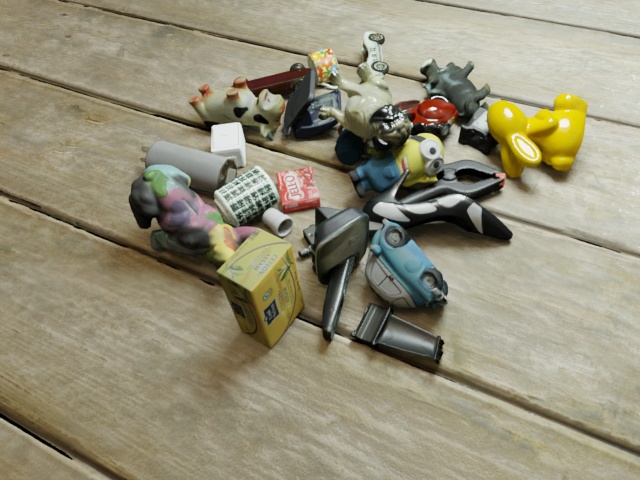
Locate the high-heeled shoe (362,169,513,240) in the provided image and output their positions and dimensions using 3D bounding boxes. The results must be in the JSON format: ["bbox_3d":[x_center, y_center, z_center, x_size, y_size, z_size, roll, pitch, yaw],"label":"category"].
[{"bbox_3d":[0.197,-0.019,0.936,0.249,0.086,0.145,30,93,6],"label":"high-heeled shoe"}]

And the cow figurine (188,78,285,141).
[{"bbox_3d":[-0.165,-0.274,1.143,0.195,0.127,0.085,-2,49,23],"label":"cow figurine"}]

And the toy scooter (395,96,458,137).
[{"bbox_3d":[0.187,-0.234,1.082,0.184,0.075,0.135,1,39,8],"label":"toy scooter"}]

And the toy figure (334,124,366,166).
[{"bbox_3d":[0.062,-0.216,1.101,0.064,0.057,0.154,6,48,3],"label":"toy figure"}]

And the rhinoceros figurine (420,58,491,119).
[{"bbox_3d":[0.287,-0.328,1.162,0.112,0.073,0.190,-27,55,-2],"label":"rhinoceros figurine"}]

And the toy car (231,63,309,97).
[{"bbox_3d":[-0.110,-0.347,1.224,0.202,0.053,0.089,-13,41,0],"label":"toy car"}]

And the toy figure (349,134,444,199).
[{"bbox_3d":[0.141,-0.140,0.985,0.180,0.082,0.089,-21,47,2],"label":"toy figure"}]

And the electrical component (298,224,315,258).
[{"bbox_3d":[-0.002,-0.003,0.961,0.094,0.021,0.063,-25,53,-12],"label":"electrical component"}]

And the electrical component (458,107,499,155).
[{"bbox_3d":[0.343,-0.233,1.090,0.075,0.047,0.119,31,60,25],"label":"electrical component"}]

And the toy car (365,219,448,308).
[{"bbox_3d":[0.128,0.054,0.864,0.103,0.109,0.162,-38,67,6],"label":"toy car"}]

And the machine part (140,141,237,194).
[{"bbox_3d":[-0.254,-0.141,1.061,0.243,0.079,0.079,17,55,16],"label":"machine part"}]

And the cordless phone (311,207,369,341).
[{"bbox_3d":[0.022,0.052,0.839,0.089,0.146,0.184,8,58,7],"label":"cordless phone"}]

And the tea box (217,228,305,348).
[{"bbox_3d":[-0.084,0.076,0.813,0.068,0.169,0.098,26,60,23],"label":"tea box"}]

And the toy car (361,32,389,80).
[{"bbox_3d":[0.123,-0.399,1.228,0.056,0.073,0.202,0,52,1],"label":"toy car"}]

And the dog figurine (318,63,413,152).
[{"bbox_3d":[0.116,-0.231,0.997,0.172,0.121,0.191,-27,53,-35],"label":"dog figurine"}]

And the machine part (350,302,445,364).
[{"bbox_3d":[0.124,0.145,0.823,0.139,0.039,0.084,21,52,23],"label":"machine part"}]

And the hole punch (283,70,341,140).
[{"bbox_3d":[-0.016,-0.276,1.139,0.092,0.116,0.142,23,47,-29],"label":"hole punch"}]

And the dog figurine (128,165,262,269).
[{"bbox_3d":[-0.204,-0.030,0.912,0.219,0.191,0.108,15,47,35],"label":"dog figurine"}]

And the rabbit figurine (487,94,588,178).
[{"bbox_3d":[0.393,-0.198,1.016,0.173,0.122,0.162,20,77,-5],"label":"rabbit figurine"}]
